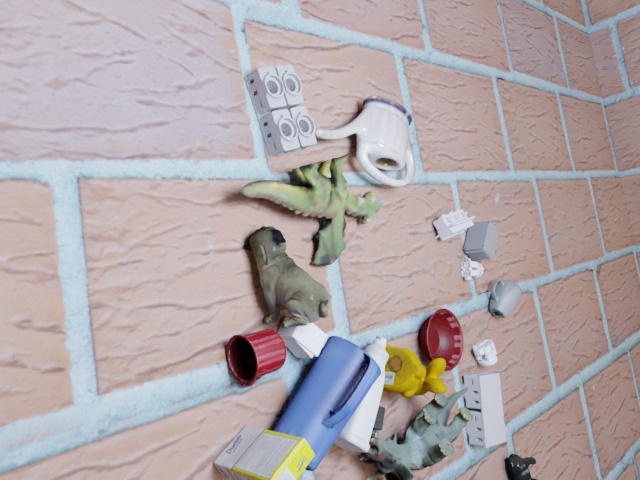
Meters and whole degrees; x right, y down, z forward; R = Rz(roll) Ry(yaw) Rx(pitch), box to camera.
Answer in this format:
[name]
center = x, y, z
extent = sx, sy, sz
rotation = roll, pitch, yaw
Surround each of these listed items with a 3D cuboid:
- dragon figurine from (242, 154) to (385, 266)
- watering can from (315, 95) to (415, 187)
[dragon figurine]
center = 0.004, -0.058, 1.156
extent = 0.415, 0.122, 0.241
rotation = -24, 105, -42
[watering can]
center = 0.132, -0.272, 1.314
extent = 0.344, 0.103, 0.228
rotation = 25, 63, -35
